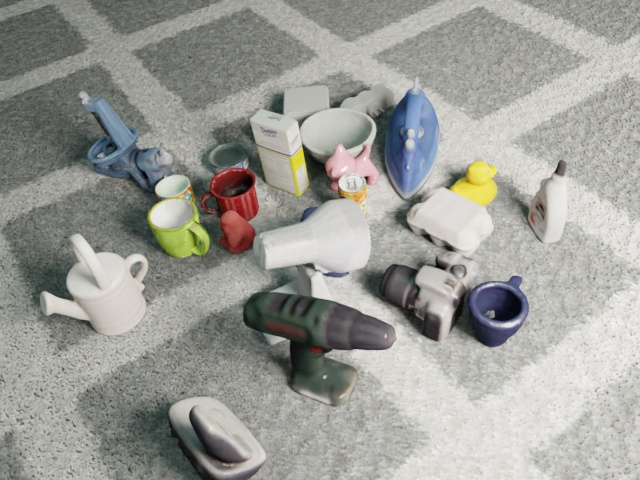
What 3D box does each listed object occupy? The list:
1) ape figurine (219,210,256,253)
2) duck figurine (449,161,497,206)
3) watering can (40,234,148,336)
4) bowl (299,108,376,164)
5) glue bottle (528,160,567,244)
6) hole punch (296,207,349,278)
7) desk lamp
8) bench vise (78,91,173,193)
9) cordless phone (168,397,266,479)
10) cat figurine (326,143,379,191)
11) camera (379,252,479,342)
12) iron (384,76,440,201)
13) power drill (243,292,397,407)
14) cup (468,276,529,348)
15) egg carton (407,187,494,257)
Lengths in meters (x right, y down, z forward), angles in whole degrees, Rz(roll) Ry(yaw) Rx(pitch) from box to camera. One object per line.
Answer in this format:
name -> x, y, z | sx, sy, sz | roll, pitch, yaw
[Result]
ape figurine -> -0.165, -0.021, 1.094 | 0.076, 0.092, 0.077 | -6, 48, 1
duck figurine -> 0.305, -0.116, 1.135 | 0.104, 0.086, 0.077 | -19, 49, -11
watering can -> -0.376, 0.073, 0.962 | 0.100, 0.194, 0.173 | 20, 53, 23
bowl -> 0.040, -0.214, 1.260 | 0.167, 0.075, 0.167 | -3, 48, 3
glue bottle -> 0.416, -0.076, 1.027 | 0.037, 0.173, 0.078 | -14, 48, -6
hole punch -> 0.010, 0.004, 1.054 | 0.108, 0.091, 0.101 | 12, 50, 16
desk lamp -> -0.021, 0.046, 0.935 | 0.203, 0.214, 0.117 | -23, 50, -14
bench vise -> -0.408, -0.215, 1.209 | 0.207, 0.220, 0.121 | 0, 48, 7
cordless phone -> -0.154, 0.252, 0.782 | 0.147, 0.185, 0.094 | 34, 60, 31
cat figurine -> 0.060, -0.150, 1.170 | 0.128, 0.118, 0.067 | -35, 53, -24
camera -> 0.180, 0.073, 0.966 | 0.136, 0.101, 0.143 | 22, 54, 24
iron -> 0.193, -0.220, 1.203 | 0.118, 0.142, 0.258 | 4, 48, 10
power drill -> 0.002, 0.156, 0.836 | 0.229, 0.209, 0.076 | 15, 51, 19
cup -> 0.286, 0.118, 0.918 | 0.091, 0.095, 0.118 | 28, 56, 27
egg carton -> 0.244, -0.035, 1.078 | 0.150, 0.069, 0.107 | 30, 57, 29
